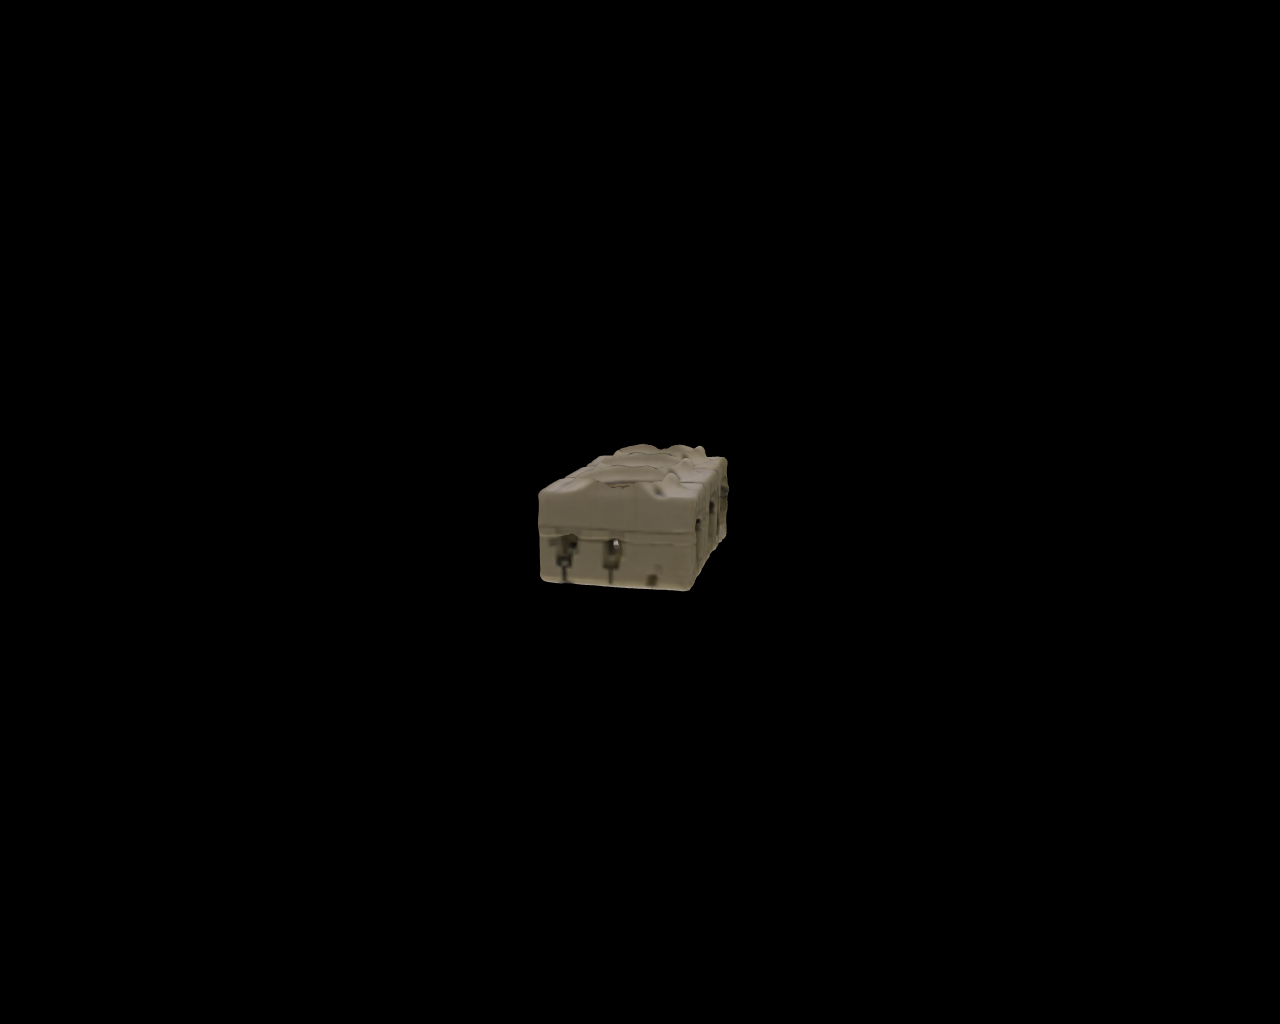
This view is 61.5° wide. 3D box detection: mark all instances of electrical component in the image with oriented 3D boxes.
[{"bbox_3d":[0.001,-0.003,0.650,0.089,0.061,0.150,2,12,11],"label":"electrical component"}]
